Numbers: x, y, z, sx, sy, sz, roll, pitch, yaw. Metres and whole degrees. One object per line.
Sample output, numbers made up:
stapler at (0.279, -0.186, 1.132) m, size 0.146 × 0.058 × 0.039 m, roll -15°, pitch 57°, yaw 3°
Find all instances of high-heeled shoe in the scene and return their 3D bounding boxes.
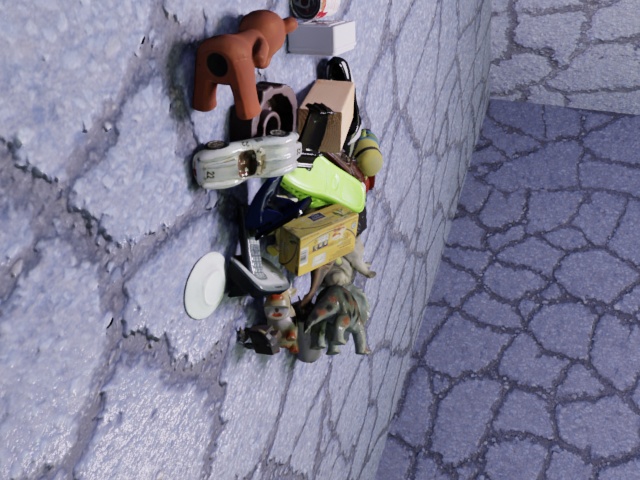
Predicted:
high-heeled shoe at (0.054, -0.304, 1.281) m, size 0.145 × 0.086 × 0.248 m, roll -56°, pitch 138°, yaw -83°

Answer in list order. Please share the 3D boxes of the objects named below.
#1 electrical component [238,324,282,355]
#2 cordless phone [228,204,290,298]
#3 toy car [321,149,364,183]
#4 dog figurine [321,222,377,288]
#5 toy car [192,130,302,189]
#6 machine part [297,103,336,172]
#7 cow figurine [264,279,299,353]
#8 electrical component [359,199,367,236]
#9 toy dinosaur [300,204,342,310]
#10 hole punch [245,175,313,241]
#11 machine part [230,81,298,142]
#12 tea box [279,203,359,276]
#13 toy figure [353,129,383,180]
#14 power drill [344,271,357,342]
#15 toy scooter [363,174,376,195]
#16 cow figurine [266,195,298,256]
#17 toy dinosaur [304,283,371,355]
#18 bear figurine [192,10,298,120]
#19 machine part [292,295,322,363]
electrical component at (-0.130, 0.213, 1.151) m, size 0.045 × 0.102 × 0.078 m, roll -38°, pitch 126°, yaw -52°
cordless phone at (-0.129, 0.023, 1.085) m, size 0.146 × 0.089 × 0.184 m, roll 5°, pitch 79°, yaw -67°
toy car at (0.038, -0.194, 1.262) m, size 0.202 × 0.053 × 0.089 m, roll 39°, pitch 36°, yaw -38°
dog figurine at (0.052, 0.033, 1.497) m, size 0.172 × 0.121 × 0.190 m, roll -30°, pitch 110°, yaw -9°
toy car at (-0.120, -0.139, 0.927) m, size 0.202 × 0.056 × 0.073 m, roll -16°, pitch 127°, yaw -26°
machine part at (-0.022, -0.199, 1.048) m, size 0.084 × 0.039 × 0.138 m, roll 6°, pitch 120°, yaw -36°
cow figurine at (-0.087, 0.173, 1.223) m, size 0.194 × 0.086 × 0.127 m, roll 84°, pitch 1°, yaw -60°
electrical component at (0.094, -0.048, 1.583) m, size 0.115 × 0.058 × 0.134 m, roll -48°, pitch 144°, yaw -46°
toy dinosaur at (0.015, -0.051, 1.345) m, size 0.198 × 0.105 × 0.471 m, roll 57°, pitch 45°, yaw -70°
hole punch at (-0.091, -0.068, 1.017) m, size 0.092 × 0.116 × 0.142 m, roll 52°, pitch 20°, yaw -12°
machine part at (-0.105, -0.213, 1.019) m, size 0.179 × 0.056 × 0.179 m, roll -46°, pitch 144°, yaw -50°
tea box at (-0.002, -0.003, 1.137) m, size 0.169 × 0.068 × 0.098 m, roll -23°, pitch 132°, yaw -39°
toy figure at (0.125, -0.242, 1.457) m, size 0.089 × 0.082 × 0.180 m, roll -42°, pitch -154°, yaw 36°
power drill at (0.068, 0.200, 1.630) m, size 0.232 × 0.086 × 0.207 m, roll -53°, pitch 152°, yaw -42°
toy scooter at (0.117, -0.168, 1.550) m, size 0.135 × 0.075 × 0.184 m, roll 79°, pitch 28°, yaw -48°
cow figurine at (-0.076, -0.044, 1.166) m, size 0.098 × 0.068 × 0.167 m, roll -61°, pitch 156°, yaw -43°
toy dinosaur at (0.041, 0.176, 1.313) m, size 0.404 × 0.131 × 0.192 m, roll 55°, pitch 29°, yaw -65°
bear figurine at (-0.118, -0.293, 0.871) m, size 0.196 × 0.120 × 0.131 m, roll -56°, pitch 154°, yaw -51°
machine part at (-0.037, 0.240, 1.404) m, size 0.079 × 0.079 × 0.242 m, roll -55°, pitch 150°, yaw -42°
